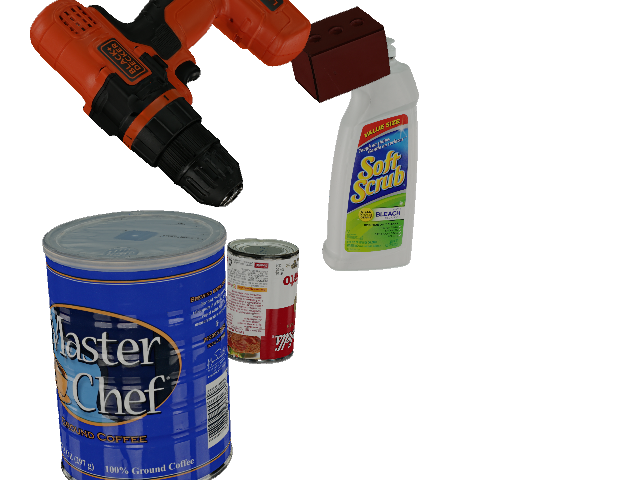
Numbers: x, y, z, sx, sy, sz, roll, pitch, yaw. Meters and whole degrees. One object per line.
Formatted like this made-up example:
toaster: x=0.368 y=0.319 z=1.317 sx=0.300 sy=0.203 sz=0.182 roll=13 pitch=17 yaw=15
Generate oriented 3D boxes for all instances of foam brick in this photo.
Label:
foam brick: x=0.017 y=-0.170 z=0.973 sx=0.078 sy=0.051 sz=0.053 roll=-24 pitch=40 yaw=-15

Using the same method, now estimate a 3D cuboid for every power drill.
power drill: x=-0.088 y=-0.128 z=0.778 sx=0.187 sy=0.184 sz=0.057 roll=-44 pitch=-1 yaw=-42

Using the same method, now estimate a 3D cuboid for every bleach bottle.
bleach bottle: x=0.054 y=-0.093 z=1.153 sx=0.102 sy=0.251 sz=0.068 roll=-3 pitch=25 yaw=-7

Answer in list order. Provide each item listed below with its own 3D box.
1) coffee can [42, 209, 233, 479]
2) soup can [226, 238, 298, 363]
coffee can: x=-0.104 y=0.062 z=0.621 sx=0.103 sy=0.140 sz=0.103 roll=-1 pitch=16 yaw=0
soup can: x=-0.056 y=0.054 z=0.984 sx=0.068 sy=0.102 sz=0.068 roll=4 pitch=13 yaw=-1
